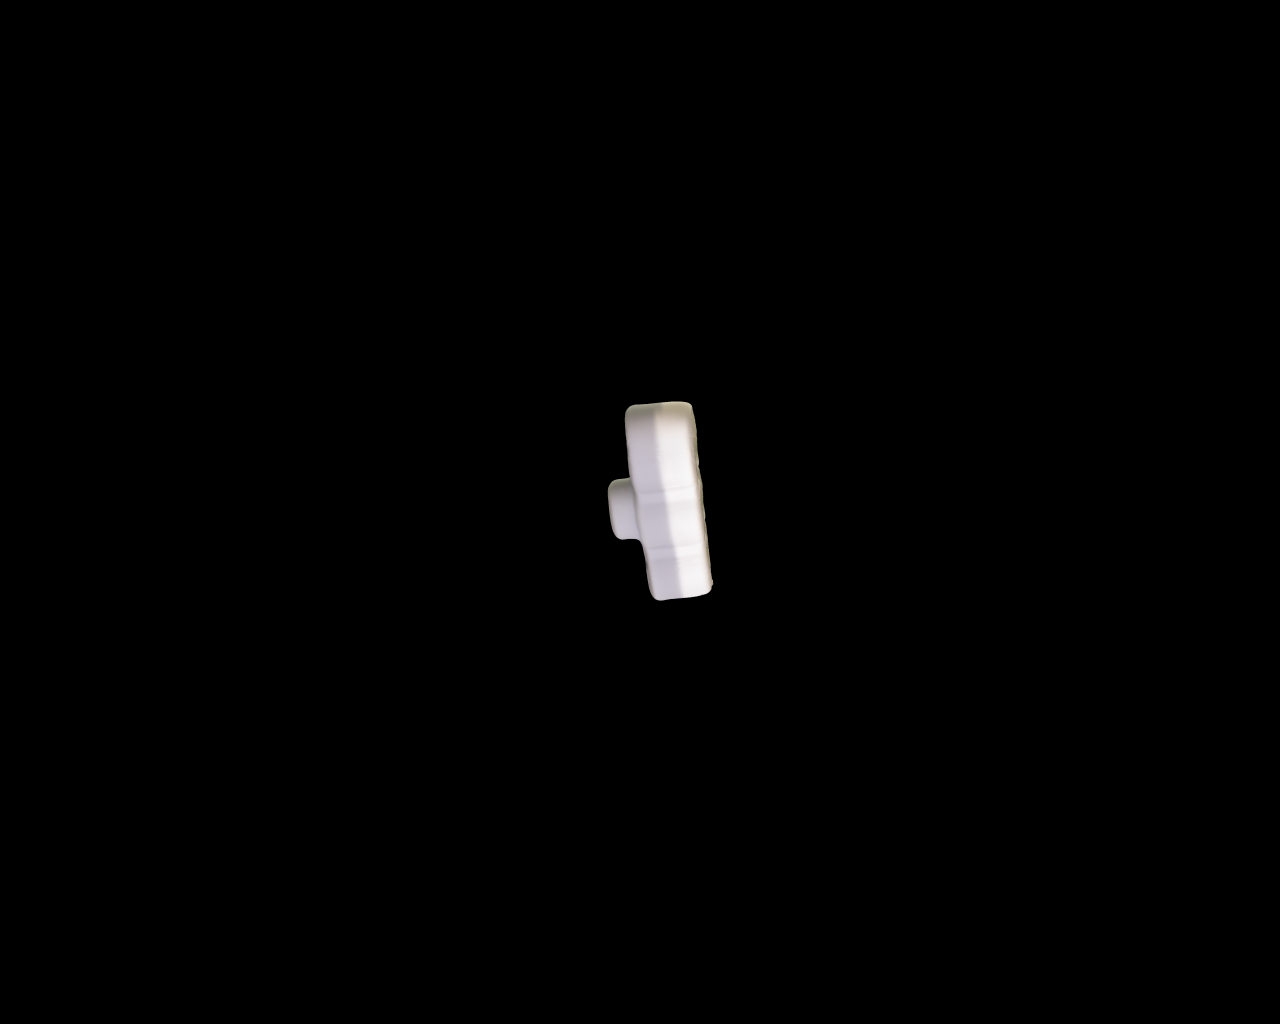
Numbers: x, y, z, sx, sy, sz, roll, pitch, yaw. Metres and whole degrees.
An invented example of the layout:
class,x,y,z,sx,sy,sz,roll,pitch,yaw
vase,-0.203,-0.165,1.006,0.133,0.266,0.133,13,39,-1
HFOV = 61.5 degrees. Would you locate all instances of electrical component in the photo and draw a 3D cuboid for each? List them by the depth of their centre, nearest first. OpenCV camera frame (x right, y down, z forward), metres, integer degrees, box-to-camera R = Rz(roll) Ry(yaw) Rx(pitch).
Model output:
class,x,y,z,sx,sy,sz,roll,pitch,yaw
electrical component,0.001,-0.003,0.650,0.074,0.138,0.052,-5,39,5
